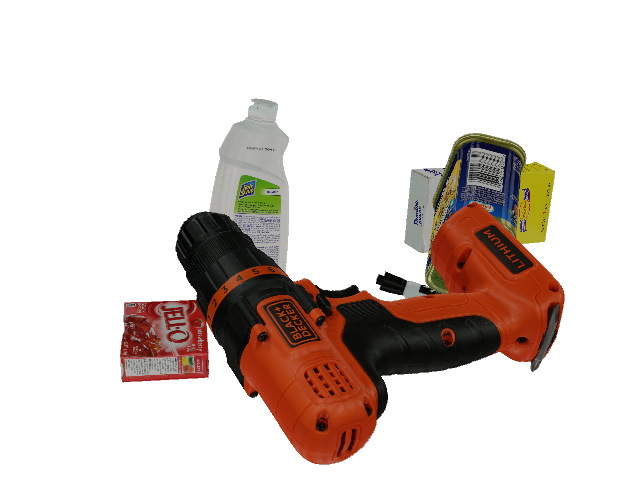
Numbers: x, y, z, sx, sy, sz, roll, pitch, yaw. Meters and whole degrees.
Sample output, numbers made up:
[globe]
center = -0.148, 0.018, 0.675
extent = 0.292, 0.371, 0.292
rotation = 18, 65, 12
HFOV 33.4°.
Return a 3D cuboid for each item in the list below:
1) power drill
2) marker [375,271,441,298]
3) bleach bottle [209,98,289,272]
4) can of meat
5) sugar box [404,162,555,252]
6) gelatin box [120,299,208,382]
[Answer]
[power drill]
center = 0.027, 0.032, 0.609
extent = 0.187, 0.057, 0.185
rotation = -14, 45, -26
[marker]
center = 0.112, 0.056, 1.028
extent = 0.121, 0.020, 0.020
rotation = 19, 1, 3
[bleach bottle]
center = -0.074, -0.031, 1.189
extent = 0.102, 0.251, 0.068
rotation = 0, 19, -32
[can of meat]
center = 0.118, -0.016, 0.820
extent = 0.057, 0.084, 0.102
rotation = 14, -39, -1
[sugar box]
center = 0.188, -0.039, 1.254
extent = 0.176, 0.093, 0.048
rotation = -6, 21, -26
[gelatin box]
center = -0.134, 0.084, 0.922
extent = 0.073, 0.030, 0.089
rotation = -2, 29, -6
